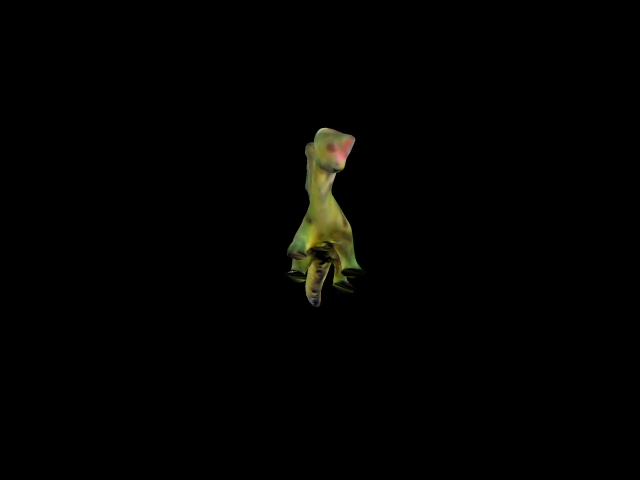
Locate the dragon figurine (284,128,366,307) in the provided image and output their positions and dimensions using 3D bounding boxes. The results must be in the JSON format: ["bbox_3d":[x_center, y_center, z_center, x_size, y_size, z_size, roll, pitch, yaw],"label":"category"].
[{"bbox_3d":[0.003,-0.043,0.850,0.122,0.247,0.403,3,-20,-7],"label":"dragon figurine"}]
